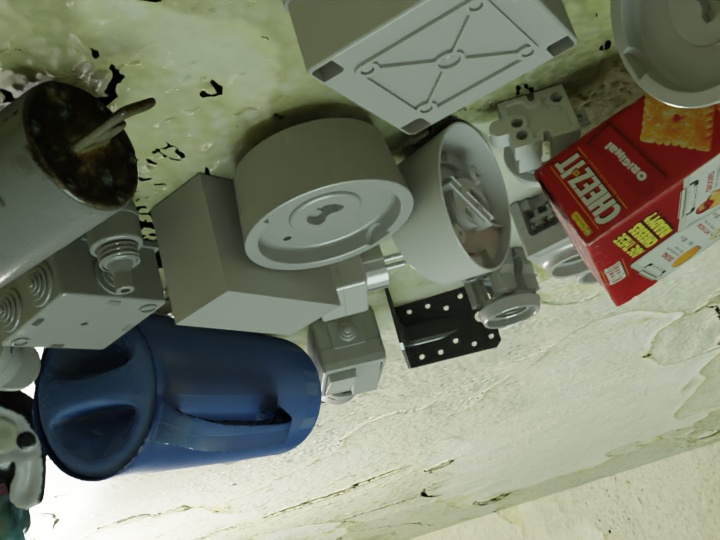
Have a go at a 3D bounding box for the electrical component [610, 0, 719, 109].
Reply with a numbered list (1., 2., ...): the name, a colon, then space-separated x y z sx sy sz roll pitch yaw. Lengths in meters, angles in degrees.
1. electrical component: 0.190 -0.140 0.556 0.060 0.108 0.108 -10 159 -32

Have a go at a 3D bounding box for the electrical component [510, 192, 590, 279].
1. electrical component: 0.170 -0.029 0.882 0.050 0.055 0.089 -28 156 29

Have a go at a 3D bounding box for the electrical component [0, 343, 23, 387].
1. electrical component: -0.276 0.058 0.778 0.055 0.055 0.047 -15 163 -3

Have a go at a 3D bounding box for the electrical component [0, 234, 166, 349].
1. electrical component: -0.194 0.017 0.741 0.100 0.048 0.100 7 148 -47

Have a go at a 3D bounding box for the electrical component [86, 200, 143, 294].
1. electrical component: -0.152 -0.015 0.673 0.035 0.061 0.035 -14 160 -5

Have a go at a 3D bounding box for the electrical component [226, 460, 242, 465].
1. electrical component: -0.137 0.146 1.067 0.057 0.078 0.113 -21 159 19

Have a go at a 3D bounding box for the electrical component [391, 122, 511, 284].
1. electrical component: 0.064 -0.042 0.720 0.099 0.099 0.064 6 155 -45

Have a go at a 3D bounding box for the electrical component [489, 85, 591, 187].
1. electrical component: 0.120 -0.087 0.717 0.066 0.048 0.055 -17 152 1

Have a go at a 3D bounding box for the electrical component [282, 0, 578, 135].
1. electrical component: 0.037 -0.127 0.538 0.109 0.056 0.109 -26 157 25

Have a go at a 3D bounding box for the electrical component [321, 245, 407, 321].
1. electrical component: 0.000 0.000 0.842 0.077 0.047 0.065 -15 159 -4

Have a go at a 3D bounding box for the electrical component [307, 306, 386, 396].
1. electrical component: -0.012 0.079 1.013 0.062 0.061 0.096 -12 159 -10

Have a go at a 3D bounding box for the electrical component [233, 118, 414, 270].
1. electrical component: -0.027 -0.052 0.671 0.108 0.060 0.108 -16 157 -7

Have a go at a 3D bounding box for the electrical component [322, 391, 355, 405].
1. electrical component: -0.022 0.107 1.086 0.055 0.055 0.047 -11 162 -13

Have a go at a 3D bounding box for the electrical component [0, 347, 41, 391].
1. electrical component: -0.274 0.074 0.838 0.040 0.040 0.078 -6 176 -26

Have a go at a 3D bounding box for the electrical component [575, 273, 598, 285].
1. electrical component: 0.208 -0.018 0.949 0.055 0.047 0.055 -14 159 -6

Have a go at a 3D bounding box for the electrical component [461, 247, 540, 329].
1. electrical component: 0.128 0.017 0.965 0.078 0.057 0.058 2 153 -39
